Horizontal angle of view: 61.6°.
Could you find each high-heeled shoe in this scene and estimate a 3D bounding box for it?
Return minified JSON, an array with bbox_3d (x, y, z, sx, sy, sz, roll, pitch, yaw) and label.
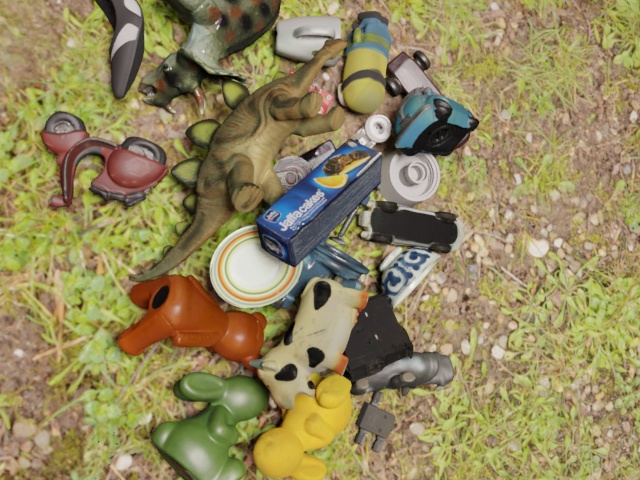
[{"bbox_3d":[-0.334,-0.343,0.806,0.145,0.086,0.248,10,78,-13],"label":"high-heeled shoe"}]

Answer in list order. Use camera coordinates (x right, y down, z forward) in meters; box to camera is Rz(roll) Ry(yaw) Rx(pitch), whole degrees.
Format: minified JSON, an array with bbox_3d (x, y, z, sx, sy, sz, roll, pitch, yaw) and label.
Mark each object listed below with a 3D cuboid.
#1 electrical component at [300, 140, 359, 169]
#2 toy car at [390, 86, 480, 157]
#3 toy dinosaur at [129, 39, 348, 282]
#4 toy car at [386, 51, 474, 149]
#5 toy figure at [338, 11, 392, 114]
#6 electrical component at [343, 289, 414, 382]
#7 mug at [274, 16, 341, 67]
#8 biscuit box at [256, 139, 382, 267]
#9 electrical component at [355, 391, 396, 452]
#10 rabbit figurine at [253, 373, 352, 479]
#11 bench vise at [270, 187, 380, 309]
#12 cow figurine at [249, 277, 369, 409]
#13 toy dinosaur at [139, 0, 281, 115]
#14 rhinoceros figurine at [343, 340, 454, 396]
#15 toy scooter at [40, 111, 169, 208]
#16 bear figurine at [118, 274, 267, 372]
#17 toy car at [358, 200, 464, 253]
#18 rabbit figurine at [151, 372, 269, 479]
[{"bbox_3d":[0.015,-0.131,0.914,0.119,0.048,0.074,-34,96,-18],"label":"electrical component"},{"bbox_3d":[0.185,-0.207,0.906,0.161,0.109,0.103,-4,57,-39],"label":"toy car"},{"bbox_3d":[-0.117,-0.105,0.774,0.471,0.199,0.105,-54,141,0],"label":"toy dinosaur"},{"bbox_3d":[0.199,-0.251,0.983,0.089,0.053,0.202,-42,97,4],"label":"toy car"},{"bbox_3d":[0.080,-0.307,0.930,0.082,0.089,0.180,14,83,-10],"label":"toy figure"},{"bbox_3d":[0.065,0.153,0.845,0.134,0.058,0.115,-21,53,-7],"label":"electrical component"},{"bbox_3d":[-0.022,-0.333,0.895,0.107,0.110,0.080,0,103,-8],"label":"mug"},{"bbox_3d":[0.003,-0.054,0.734,0.059,0.062,0.203,31,59,26],"label":"biscuit box"},{"bbox_3d":[0.097,0.308,0.915,0.063,0.021,0.094,27,76,-14],"label":"electrical component"},{"bbox_3d":[-0.039,0.291,0.814,0.173,0.122,0.162,-38,137,-47],"label":"rabbit figurine"},{"bbox_3d":[0.002,0.000,0.850,0.223,0.129,0.240,29,95,-22],"label":"bench vise"},{"bbox_3d":[-0.019,0.147,0.770,0.127,0.085,0.195,21,81,6],"label":"cow figurine"},{"bbox_3d":[-0.135,-0.375,0.858,0.192,0.131,0.405,46,67,-24],"label":"toy dinosaur"},{"bbox_3d":[0.129,0.221,0.890,0.190,0.112,0.073,-6,53,-6],"label":"rhinoceros figurine"},{"bbox_3d":[-0.324,-0.098,0.787,0.184,0.075,0.135,18,80,-13],"label":"toy scooter"},{"bbox_3d":[-0.178,0.131,0.808,0.195,0.132,0.120,40,35,-40],"label":"bear figurine"},{"bbox_3d":[0.162,-0.022,0.949,0.202,0.056,0.073,9,89,-16],"label":"toy car"},{"bbox_3d":[-0.158,0.267,0.805,0.159,0.121,0.170,45,56,-2],"label":"rabbit figurine"}]
